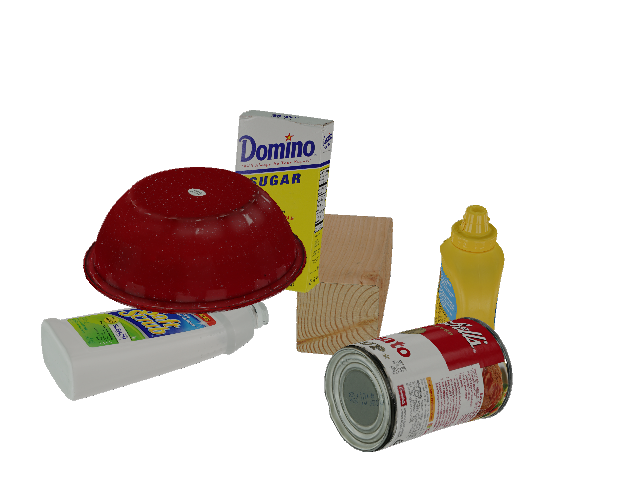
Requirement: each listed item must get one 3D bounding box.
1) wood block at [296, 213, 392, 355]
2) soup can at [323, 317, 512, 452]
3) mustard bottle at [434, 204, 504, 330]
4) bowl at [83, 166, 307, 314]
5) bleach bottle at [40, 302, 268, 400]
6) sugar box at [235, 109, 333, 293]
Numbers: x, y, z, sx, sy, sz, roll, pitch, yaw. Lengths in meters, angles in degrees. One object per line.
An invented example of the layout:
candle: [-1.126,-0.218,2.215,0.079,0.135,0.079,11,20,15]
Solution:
wood block: [0.032,0.048,1.251,0.091,0.090,0.206,4,23,7]
soup can: [0.061,0.090,0.675,0.102,0.068,0.069,-9,5,-36]
mustard bottle: [0.136,0.054,0.995,0.058,0.192,0.096,0,31,-2]
bowl: [-0.090,-0.010,0.765,0.162,0.055,0.162,1,27,-1]
bleach bottle: [-0.179,0.107,1.207,0.250,0.068,0.103,-13,32,-29]
sugar box: [-0.042,-0.041,1.099,0.093,0.176,0.048,9,16,15]
